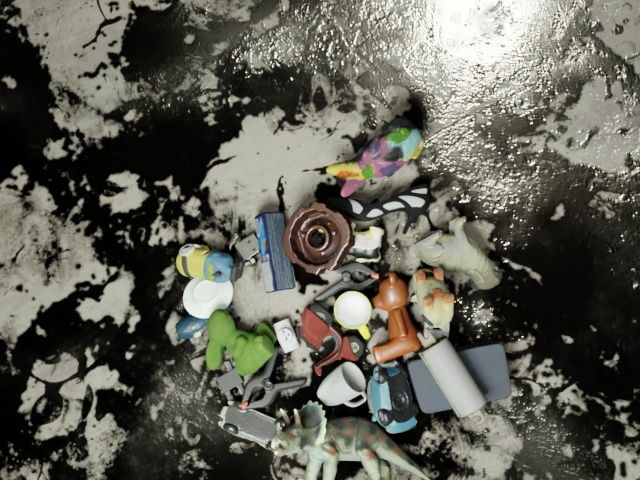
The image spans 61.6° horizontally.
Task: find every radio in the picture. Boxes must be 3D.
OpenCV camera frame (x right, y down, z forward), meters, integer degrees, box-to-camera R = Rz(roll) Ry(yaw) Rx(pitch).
[{"bbox_3d":[0.333,0.328,1.289,0.230,0.073,0.131,-13,83,5],"label":"radio"}]

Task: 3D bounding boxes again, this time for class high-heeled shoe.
[{"bbox_3d":[0.151,-0.109,1.356,0.249,0.086,0.145,21,82,3],"label":"high-heeled shoe"}]

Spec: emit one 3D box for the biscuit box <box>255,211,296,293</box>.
[{"bbox_3d":[-0.115,0.029,1.358,0.063,0.059,0.202,-4,81,-33],"label":"biscuit box"}]

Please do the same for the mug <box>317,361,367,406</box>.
[{"bbox_3d":[0.054,0.361,1.302,0.109,0.081,0.107,44,120,-14],"label":"mug"}]

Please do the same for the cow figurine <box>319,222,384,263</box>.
[{"bbox_3d":[0.074,0.003,1.355,0.167,0.068,0.098,8,90,7],"label":"cow figurine"}]

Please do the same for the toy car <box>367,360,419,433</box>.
[{"bbox_3d":[0.158,0.374,1.280,0.109,0.103,0.161,-5,75,-36],"label":"toy car"}]

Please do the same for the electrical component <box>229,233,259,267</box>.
[{"bbox_3d":[-0.186,0.025,1.383,0.078,0.045,0.102,-28,82,2],"label":"electrical component"}]

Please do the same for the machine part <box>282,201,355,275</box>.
[{"bbox_3d":[-0.003,-0.004,1.308,0.180,0.056,0.179,-2,86,21],"label":"machine part"}]

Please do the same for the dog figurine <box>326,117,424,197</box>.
[{"bbox_3d":[0.128,-0.196,1.323,0.219,0.191,0.108,-32,88,-15],"label":"dog figurine"}]

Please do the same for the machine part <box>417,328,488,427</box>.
[{"bbox_3d":[0.301,0.308,1.218,0.079,0.079,0.243,-32,81,0],"label":"machine part"}]

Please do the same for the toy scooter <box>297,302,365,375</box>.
[{"bbox_3d":[0.007,0.252,1.326,0.184,0.075,0.135,42,89,3],"label":"toy scooter"}]

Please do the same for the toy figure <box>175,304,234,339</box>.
[{"bbox_3d":[-0.289,0.202,1.365,0.154,0.058,0.064,-21,88,-3],"label":"toy figure"}]

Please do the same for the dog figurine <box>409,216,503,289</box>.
[{"bbox_3d":[0.330,0.058,1.304,0.172,0.121,0.190,-29,89,13],"label":"dog figurine"}]

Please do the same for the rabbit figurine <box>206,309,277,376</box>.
[{"bbox_3d":[-0.212,0.242,1.321,0.170,0.121,0.159,43,109,-11],"label":"rabbit figurine"}]

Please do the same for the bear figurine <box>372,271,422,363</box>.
[{"bbox_3d":[0.167,0.184,1.298,0.132,0.120,0.196,-21,80,6],"label":"bear figurine"}]

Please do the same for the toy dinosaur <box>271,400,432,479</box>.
[{"bbox_3d":[0.071,0.480,1.265,0.405,0.131,0.192,6,75,-16],"label":"toy dinosaur"}]

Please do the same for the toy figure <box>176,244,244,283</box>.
[{"bbox_3d":[-0.282,0.065,1.354,0.180,0.082,0.089,17,89,18],"label":"toy figure"}]

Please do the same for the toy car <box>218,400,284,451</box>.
[{"bbox_3d":[-0.152,0.459,1.318,0.202,0.056,0.073,21,64,8],"label":"toy car"}]

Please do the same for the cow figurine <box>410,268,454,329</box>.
[{"bbox_3d":[0.264,0.133,1.269,0.086,0.195,0.127,-8,120,1],"label":"cow figurine"}]

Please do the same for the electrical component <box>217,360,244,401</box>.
[{"bbox_3d":[-0.229,0.355,1.358,0.063,0.021,0.094,-29,82,1],"label":"electrical component"}]
